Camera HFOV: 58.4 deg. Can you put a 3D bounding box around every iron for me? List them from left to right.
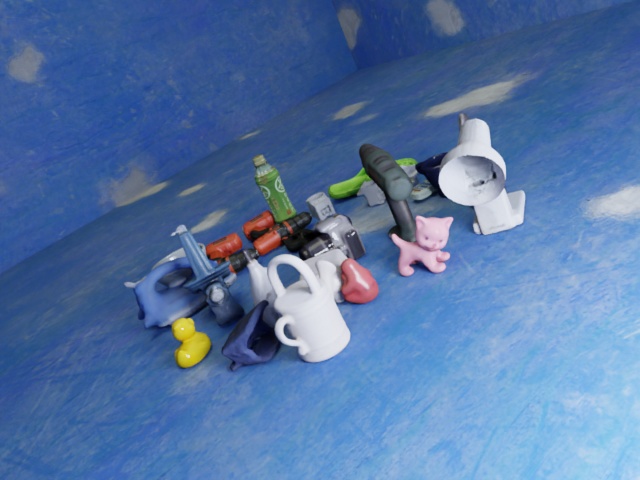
[{"bbox_3d":[-0.344,0.104,1.413,0.259,0.142,0.118,-33,23,-20],"label":"iron"}]

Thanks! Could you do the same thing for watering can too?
[{"bbox_3d":[-0.027,0.104,1.001,0.100,0.194,0.173,-17,23,20],"label":"watering can"}]

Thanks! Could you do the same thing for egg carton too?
[{"bbox_3d":[0.012,0.079,1.188,0.107,0.069,0.150,-21,22,10],"label":"egg carton"}]

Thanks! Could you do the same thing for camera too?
[{"bbox_3d":[0.012,0.005,1.318,0.137,0.101,0.142,-30,22,-14],"label":"camera"}]

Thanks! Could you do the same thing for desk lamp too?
[{"bbox_3d":[0.317,-0.119,1.122,0.117,0.214,0.203,-13,25,28],"label":"desk lamp"}]

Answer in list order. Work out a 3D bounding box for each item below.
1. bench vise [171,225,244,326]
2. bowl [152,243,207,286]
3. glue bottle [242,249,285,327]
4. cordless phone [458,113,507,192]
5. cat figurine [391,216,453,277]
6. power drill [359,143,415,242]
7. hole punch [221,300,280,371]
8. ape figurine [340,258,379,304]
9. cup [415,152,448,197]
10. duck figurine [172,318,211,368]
[{"bbox_3d":[-0.246,0.068,1.283,0.122,0.220,0.206,-36,24,-27],"label":"bench vise"},{"bbox_3d":[-0.380,0.082,1.593,0.167,0.075,0.167,-21,22,9],"label":"bowl"},{"bbox_3d":[-0.114,0.091,1.153,0.037,0.173,0.078,-2,31,45],"label":"glue bottle"},{"bbox_3d":[0.344,-0.186,1.289,0.094,0.185,0.147,-21,22,10],"label":"cordless phone"},{"bbox_3d":[0.198,0.001,1.104,0.127,0.118,0.067,-10,26,32],"label":"cat figurine"},{"bbox_3d":[0.157,-0.101,1.260,0.075,0.209,0.229,-26,22,-3],"label":"power drill"},{"bbox_3d":[-0.137,0.179,1.086,0.101,0.091,0.109,-15,23,23],"label":"hole punch"},{"bbox_3d":[0.069,0.075,1.107,0.078,0.092,0.076,-34,23,-22],"label":"ape figurine"},{"bbox_3d":[0.290,-0.152,1.394,0.117,0.095,0.092,0,32,47],"label":"cup"},{"bbox_3d":[-0.276,0.205,1.182,0.077,0.086,0.104,-19,22,14],"label":"duck figurine"}]
